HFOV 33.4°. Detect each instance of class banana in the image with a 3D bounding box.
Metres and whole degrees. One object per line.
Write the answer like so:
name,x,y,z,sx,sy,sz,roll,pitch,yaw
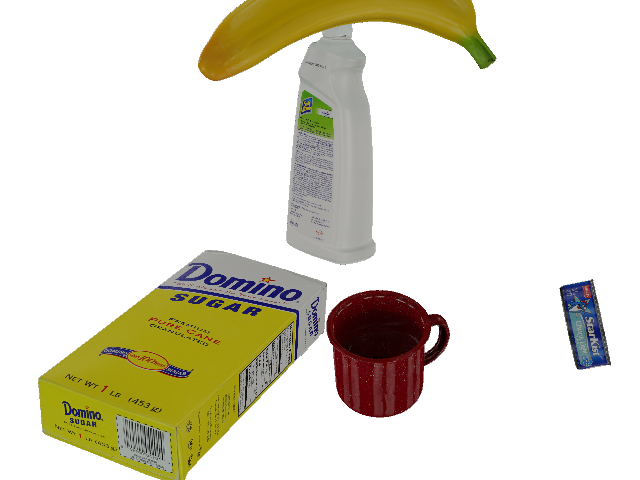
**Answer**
banana,0.018,-0.137,0.648,0.197,0.069,0.037,-7,-15,-20

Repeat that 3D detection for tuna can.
tuna can,0.260,0.083,1.048,0.034,0.086,0.086,-12,-3,13

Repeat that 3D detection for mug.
mug,0.064,0.102,0.973,0.117,0.081,0.093,-19,42,-17

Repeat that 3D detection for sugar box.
sugar box,-0.075,0.066,0.637,0.093,0.048,0.176,16,33,21

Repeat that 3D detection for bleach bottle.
bleach bottle,0.017,-0.108,1.136,0.103,0.251,0.067,20,24,40
